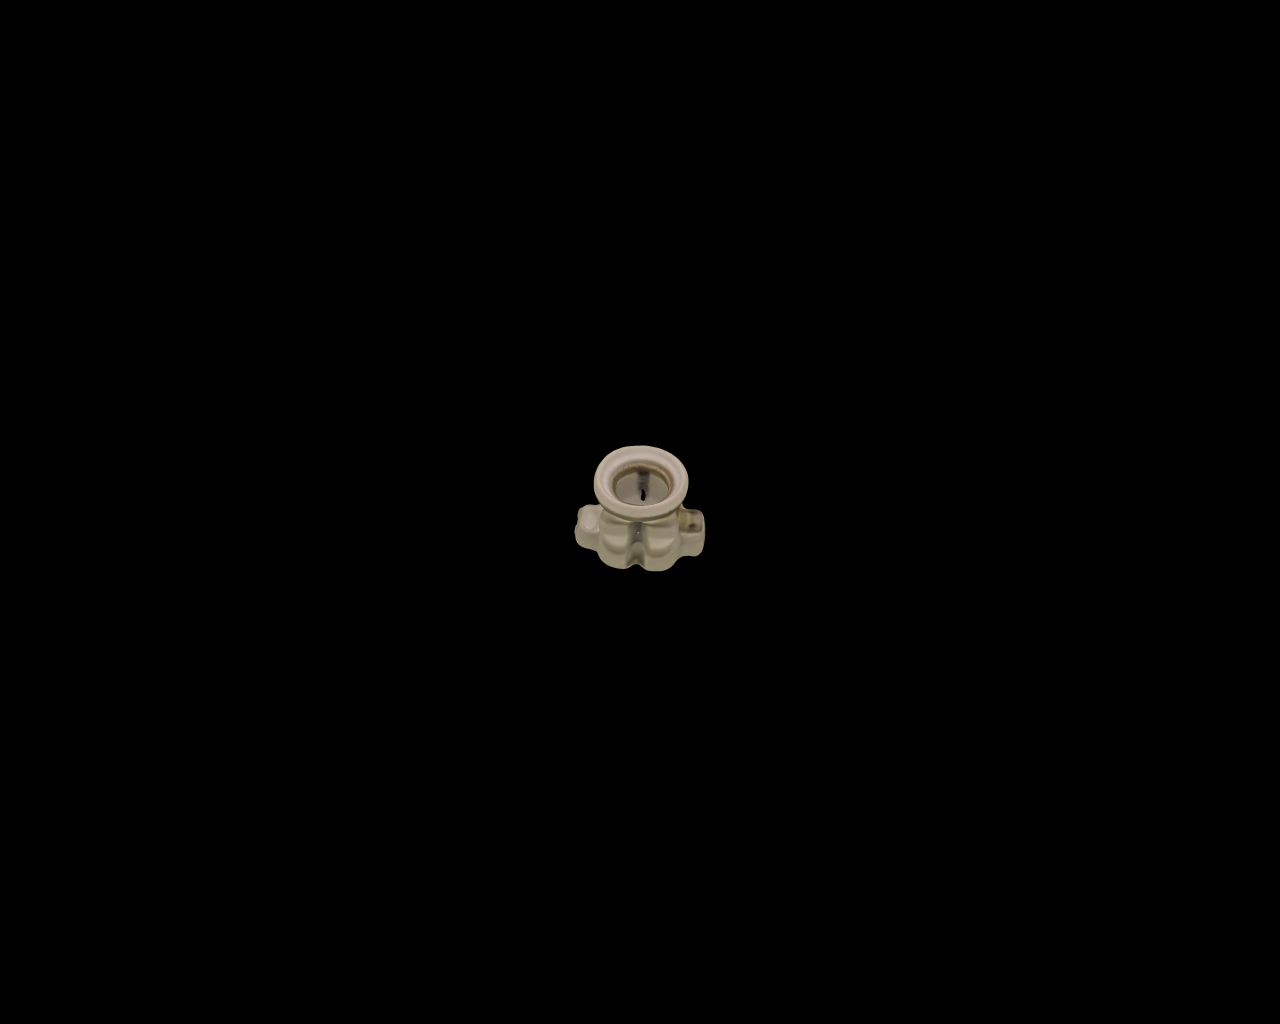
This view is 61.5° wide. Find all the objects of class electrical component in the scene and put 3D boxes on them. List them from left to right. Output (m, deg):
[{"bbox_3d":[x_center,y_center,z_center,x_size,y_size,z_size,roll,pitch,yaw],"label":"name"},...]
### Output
[{"bbox_3d":[0.001,-0.003,0.650,0.078,0.058,0.056,4,-43,4],"label":"electrical component"}]
